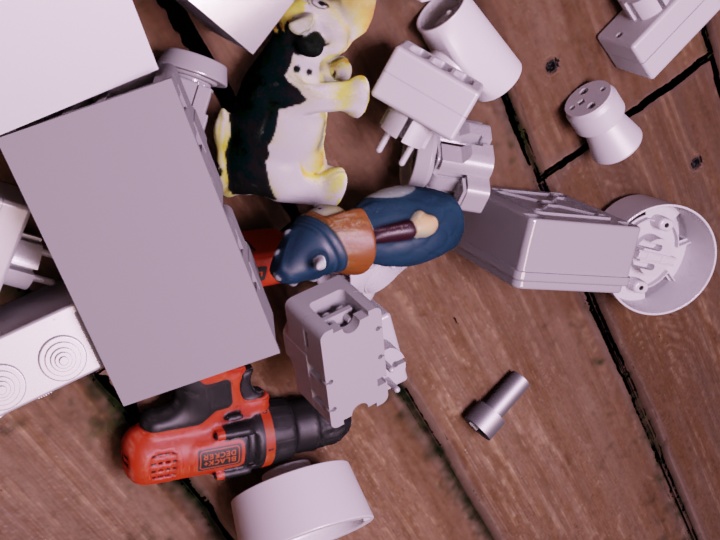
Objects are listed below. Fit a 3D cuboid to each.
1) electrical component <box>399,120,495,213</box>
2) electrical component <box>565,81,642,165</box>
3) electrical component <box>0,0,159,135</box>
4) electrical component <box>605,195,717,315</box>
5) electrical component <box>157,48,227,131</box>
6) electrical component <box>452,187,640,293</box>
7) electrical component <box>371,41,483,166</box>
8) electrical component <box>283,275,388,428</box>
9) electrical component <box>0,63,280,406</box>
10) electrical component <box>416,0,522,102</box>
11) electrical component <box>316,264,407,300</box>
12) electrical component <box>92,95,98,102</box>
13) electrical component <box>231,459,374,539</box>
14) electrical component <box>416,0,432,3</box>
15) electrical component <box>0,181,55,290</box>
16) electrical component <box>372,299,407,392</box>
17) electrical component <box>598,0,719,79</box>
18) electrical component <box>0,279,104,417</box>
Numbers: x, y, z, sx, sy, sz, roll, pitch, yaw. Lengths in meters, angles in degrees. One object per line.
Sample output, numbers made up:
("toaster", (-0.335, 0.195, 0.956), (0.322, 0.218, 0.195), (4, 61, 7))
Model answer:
("electrical component", (0.064, -0.082, 0.807), (0.057, 0.078, 0.058), (9, 141, -12))
("electrical component", (0.197, -0.119, 0.871), (0.045, 0.045, 0.055), (-45, 123, -3))
("electrical component", (-0.198, -0.181, 0.586), (0.105, 0.060, 0.186), (-26, 125, -13))
("electrical component", (0.249, -0.015, 0.930), (0.099, 0.064, 0.099), (-10, 115, -23))
("electrical component", (-0.116, -0.113, 0.710), (0.048, 0.066, 0.055), (17, 90, -9))
("electrical component", (0.142, -0.026, 0.846), (0.109, 0.109, 0.056), (3, 107, -28))
("electrical component", (0.039, -0.110, 0.756), (0.066, 0.047, 0.076), (30, 110, 0))
("electrical component", (-0.018, 0.056, 0.764), (0.050, 0.056, 0.089), (-25, 131, -24))
("electrical component", (-0.132, -0.022, 0.673), (0.105, 0.060, 0.186), (-19, 113, 1))
("electrical component", (0.069, -0.152, 0.793), (0.079, 0.044, 0.077), (-48, 124, -1))
("electrical component", (0.000, 0.000, 0.819), (0.077, 0.044, 0.079), (-26, 152, -39))
("electrical component", (-0.172, -0.111, 0.690), (0.055, 0.048, 0.066), (-27, 121, -6))
("electrical component", (-0.050, 0.185, 0.848), (0.108, 0.060, 0.108), (-18, 161, -7))
("electrical component", (0.057, -0.234, 0.749), (0.066, 0.047, 0.076), (-18, 120, -20))
("electrical component", (-0.232, -0.010, 0.701), (0.076, 0.047, 0.083), (18, 102, -31))
("electrical component", (0.011, 0.070, 0.839), (0.047, 0.077, 0.065), (-25, 120, -16))
("electrical component", (0.228, -0.209, 0.847), (0.083, 0.047, 0.075), (-46, 124, -2))
("electrical component", (-0.220, 0.052, 0.704), (0.100, 0.100, 0.048), (-26, 108, -15))
